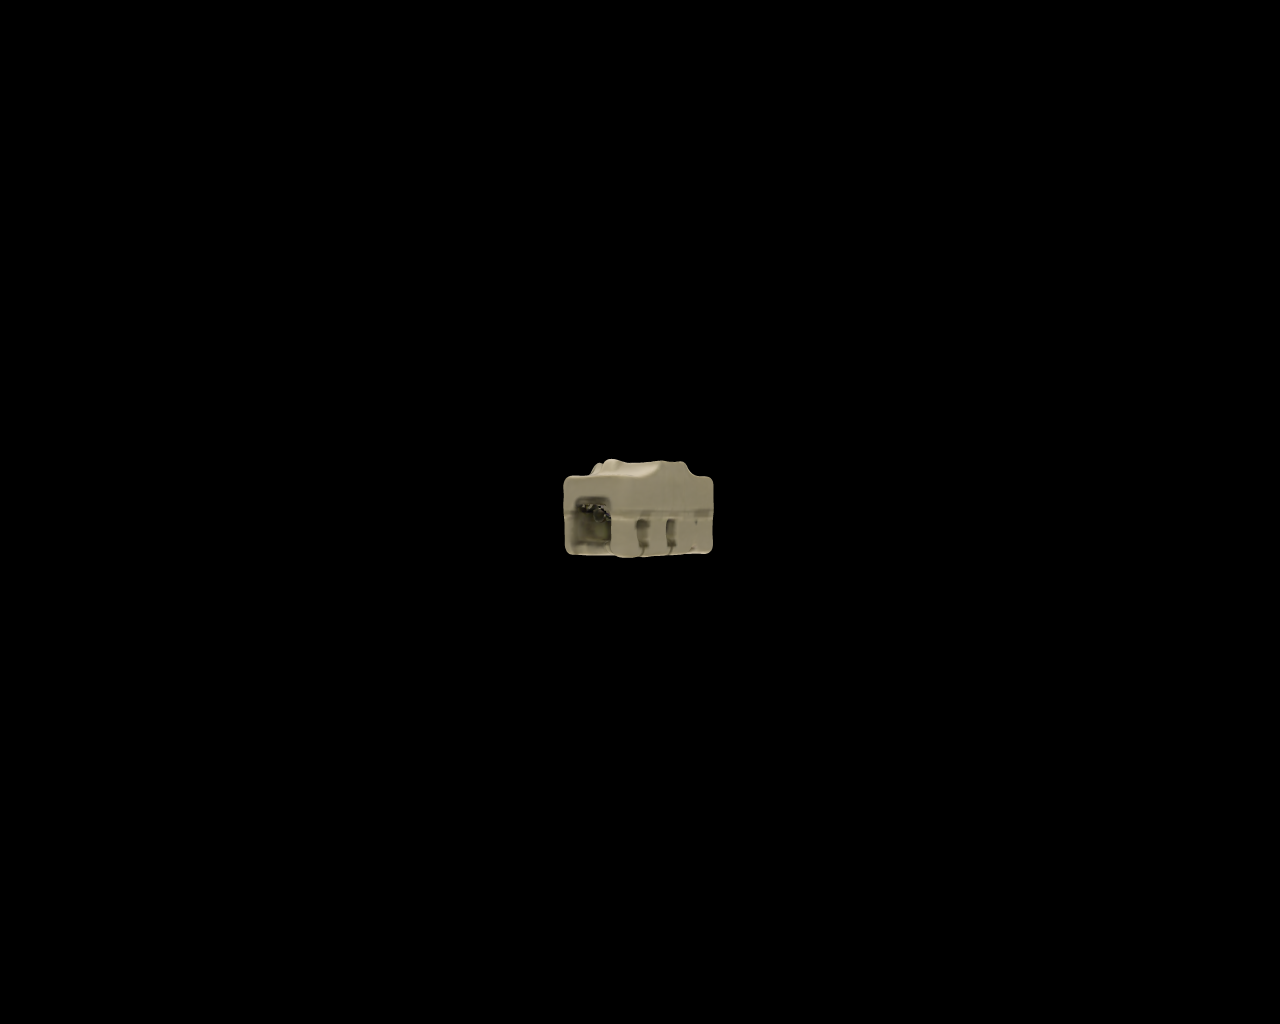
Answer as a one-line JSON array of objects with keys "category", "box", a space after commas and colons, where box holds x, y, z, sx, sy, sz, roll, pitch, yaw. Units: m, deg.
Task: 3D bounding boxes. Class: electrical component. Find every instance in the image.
[{"category": "electrical component", "box": [0.001, -0.003, 0.650, 0.050, 0.055, 0.089, 0, 0, 39]}]
